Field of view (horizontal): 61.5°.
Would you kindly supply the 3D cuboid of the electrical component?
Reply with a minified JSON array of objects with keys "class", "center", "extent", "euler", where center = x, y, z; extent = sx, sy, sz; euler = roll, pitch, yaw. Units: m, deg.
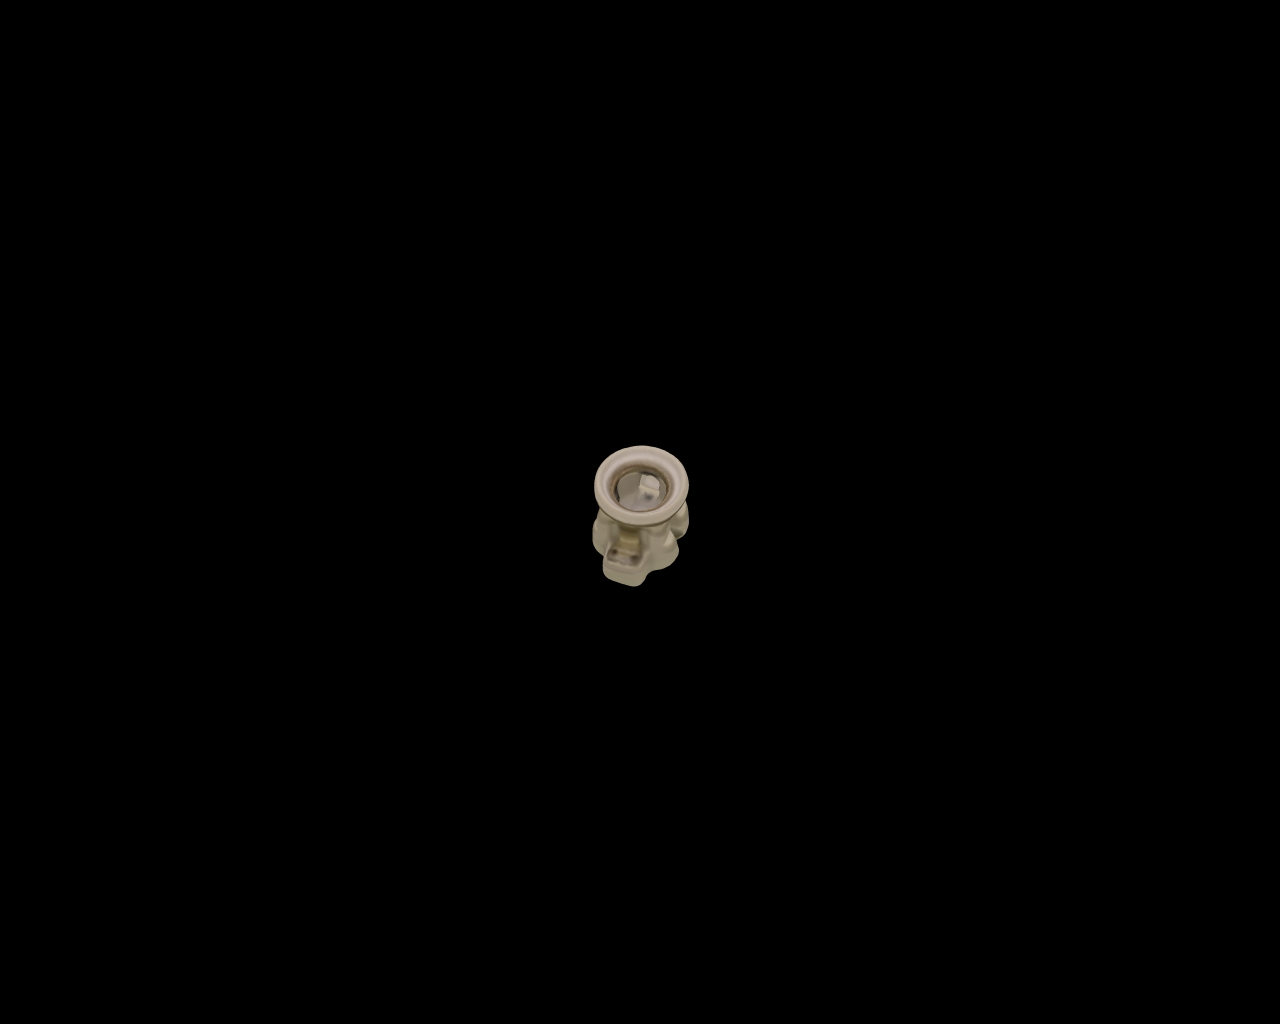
[{"class":"electrical component","center":[0.001,-0.003,0.650],"extent":[0.058,0.078,0.056],"euler":[15,-36,11]}]
